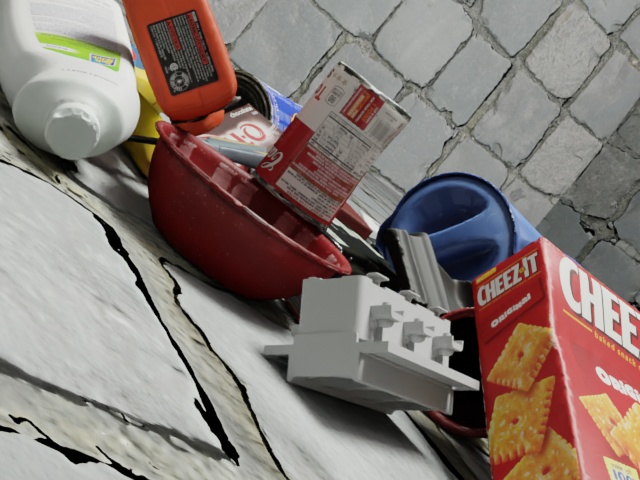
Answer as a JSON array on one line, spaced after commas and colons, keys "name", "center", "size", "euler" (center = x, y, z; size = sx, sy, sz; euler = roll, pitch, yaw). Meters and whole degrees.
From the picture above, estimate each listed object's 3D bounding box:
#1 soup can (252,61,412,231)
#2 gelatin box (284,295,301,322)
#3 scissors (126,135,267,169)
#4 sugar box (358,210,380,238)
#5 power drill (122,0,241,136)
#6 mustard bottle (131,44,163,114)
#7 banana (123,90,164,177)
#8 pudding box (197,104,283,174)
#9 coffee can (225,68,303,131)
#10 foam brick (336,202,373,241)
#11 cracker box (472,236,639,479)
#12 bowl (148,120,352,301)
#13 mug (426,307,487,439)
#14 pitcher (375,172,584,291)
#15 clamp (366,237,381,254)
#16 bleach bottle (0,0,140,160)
[{"name": "soup can", "center": [0.009, -0.067, 0.759], "size": [0.068, 0.102, 0.068], "euler": [37, 6, -5]}, {"name": "gelatin box", "center": [0.019, 0.063, 0.744], "size": [0.073, 0.030, 0.089], "euler": [35, 8, -29]}, {"name": "scissors", "center": [-0.070, -0.063, 0.797], "size": [0.096, 0.016, 0.201], "euler": [17, 8, 14]}, {"name": "sugar box", "center": [0.111, 0.035, 1.326], "size": [0.176, 0.048, 0.093], "euler": [38, 7, -9]}, {"name": "power drill", "center": [-0.113, -0.162, 0.795], "size": [0.188, 0.057, 0.184], "euler": [-131, -161, -77]}, {"name": "mustard bottle", "center": [-0.201, -0.167, 0.975], "size": [0.191, 0.058, 0.096], "euler": [33, 9, -39]}, {"name": "banana", "center": [-0.167, -0.103, 0.850], "size": [0.198, 0.037, 0.069], "euler": [39, 32, 26]}, {"name": "pudding box", "center": [-0.067, -0.067, 0.927], "size": [0.090, 0.039, 0.113], "euler": [41, 34, 13]}, {"name": "coffee can", "center": [-0.068, -0.108, 1.095], "size": [0.103, 0.103, 0.140], "euler": [41, 8, 20]}, {"name": "foam brick", "center": [0.009, -0.017, 1.113], "size": [0.051, 0.053, 0.078], "euler": [35, 9, -29]}, {"name": "cracker box", "center": [0.180, 0.123, 0.668], "size": [0.164, 0.072, 0.213], "euler": [35, 36, -26]}, {"name": "bowl", "center": [-0.058, -0.009, 0.704], "size": [0.162, 0.055, 0.162], "euler": [38, 7, -6]}, {"name": "mug", "center": [0.122, 0.109, 0.794], "size": [0.081, 0.093, 0.117], "euler": [27, 43, -79]}, {"name": "pitcher", "center": [0.179, 0.034, 1.048], "size": [0.242, 0.145, 0.149], "euler": [27, 29, -55]}, {"name": "clamp", "center": [0.055, 0.016, 1.184], "size": [0.120, 0.039, 0.171], "euler": [19, 22, -31]}, {"name": "bleach bottle", "center": [-0.175, -0.113, 0.716], "size": [0.102, 0.068, 0.251], "euler": [8, 23, -17]}]
